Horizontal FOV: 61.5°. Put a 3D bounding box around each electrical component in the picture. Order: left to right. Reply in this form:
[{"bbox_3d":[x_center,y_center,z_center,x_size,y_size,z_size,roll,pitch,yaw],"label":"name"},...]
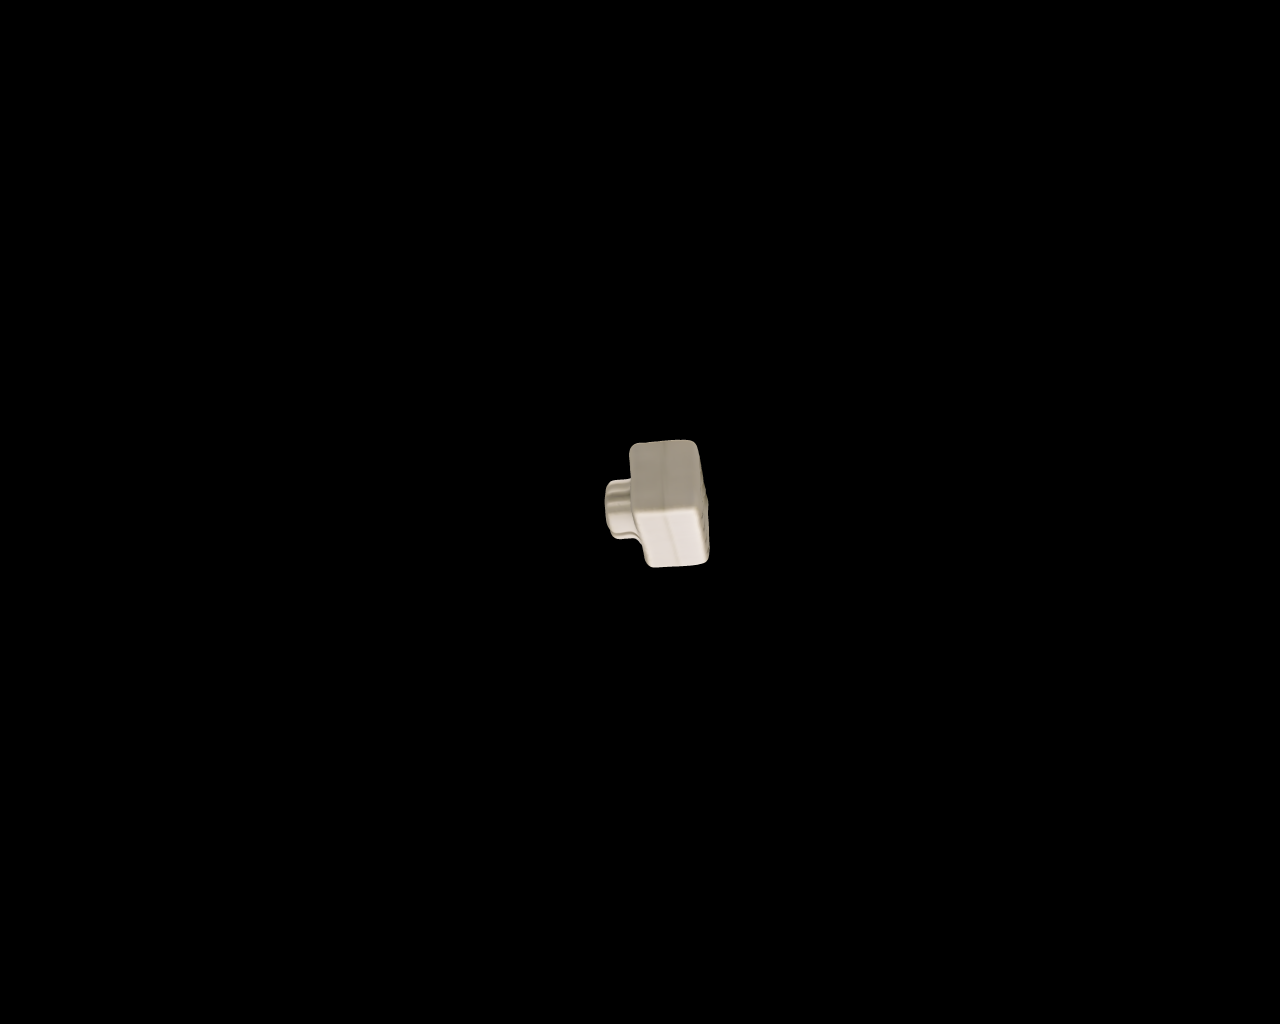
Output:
[{"bbox_3d":[0.001,-0.003,0.650,0.076,0.047,0.083,-3,-26,7],"label":"electrical component"}]
